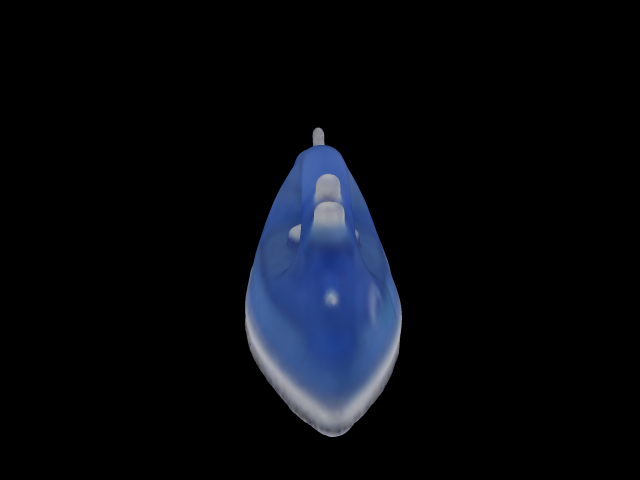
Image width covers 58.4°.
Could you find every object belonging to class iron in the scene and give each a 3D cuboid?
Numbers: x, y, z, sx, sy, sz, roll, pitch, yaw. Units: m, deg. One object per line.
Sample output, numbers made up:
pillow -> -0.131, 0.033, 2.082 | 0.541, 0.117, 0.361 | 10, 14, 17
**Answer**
iron -> 0.004, 0.001, 0.400 | 0.118, 0.141, 0.258 | -1, 15, -3
